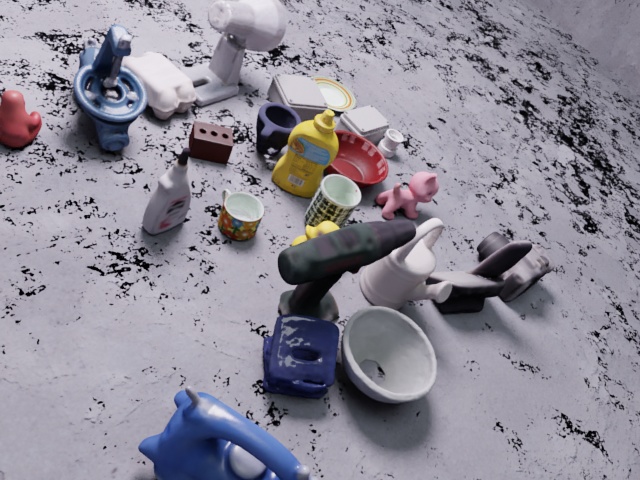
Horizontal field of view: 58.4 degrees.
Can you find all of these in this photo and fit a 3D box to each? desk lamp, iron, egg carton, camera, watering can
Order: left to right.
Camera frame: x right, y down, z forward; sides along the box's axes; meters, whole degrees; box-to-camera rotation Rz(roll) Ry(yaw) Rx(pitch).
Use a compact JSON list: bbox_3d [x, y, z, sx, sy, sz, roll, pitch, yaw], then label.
[{"bbox_3d":[-0.325,-0.310,1.139,0.150,0.069,0.107,41,44,9],"label":"egg carton"},{"bbox_3d":[-0.185,-0.412,1.206,0.118,0.213,0.204,42,44,11],"label":"desk lamp"},{"bbox_3d":[-0.082,0.272,0.700,0.258,0.141,0.119,32,43,0],"label":"iron"},{"bbox_3d":[0.161,0.037,1.012,0.173,0.194,0.101,37,43,5],"label":"watering can"},{"bbox_3d":[0.415,0.039,1.223,0.143,0.100,0.136,-22,65,-41],"label":"camera"}]

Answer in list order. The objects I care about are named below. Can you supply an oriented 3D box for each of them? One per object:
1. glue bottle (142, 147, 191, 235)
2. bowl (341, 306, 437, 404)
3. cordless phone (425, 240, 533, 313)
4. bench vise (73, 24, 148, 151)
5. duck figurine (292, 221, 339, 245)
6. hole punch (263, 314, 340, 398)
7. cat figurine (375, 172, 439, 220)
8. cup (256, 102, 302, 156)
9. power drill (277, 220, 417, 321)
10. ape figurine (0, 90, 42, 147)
[{"bbox_3d":[-0.232,-0.082,0.910,0.037,0.173,0.078,42,44,11],"label":"glue bottle"},{"bbox_3d":[0.099,0.195,0.921,0.168,0.074,0.167,16,45,-17],"label":"bowl"},{"bbox_3d":[0.300,0.054,1.083,0.148,0.185,0.094,-3,53,-32],"label":"cordless phone"},{"bbox_3d":[-0.377,-0.293,0.985,0.207,0.219,0.122,46,45,15],"label":"bench vise"},{"bbox_3d":[0.009,0.004,1.035,0.105,0.086,0.077,15,46,-17],"label":"duck figurine"},{"bbox_3d":[-0.026,0.175,0.856,0.109,0.091,0.101,13,46,-19],"label":"hole punch"},{"bbox_3d":[0.197,-0.105,1.217,0.128,0.117,0.067,-5,54,-33],"label":"cat figurine"},{"bbox_3d":[-0.098,-0.210,1.160,0.091,0.095,0.118,32,43,0],"label":"cup"},{"bbox_3d":[0.024,0.050,0.912,0.230,0.208,0.075,-10,57,-36],"label":"power drill"},{"bbox_3d":[-0.496,-0.204,0.930,0.078,0.092,0.076,13,46,-19],"label":"ape figurine"}]
